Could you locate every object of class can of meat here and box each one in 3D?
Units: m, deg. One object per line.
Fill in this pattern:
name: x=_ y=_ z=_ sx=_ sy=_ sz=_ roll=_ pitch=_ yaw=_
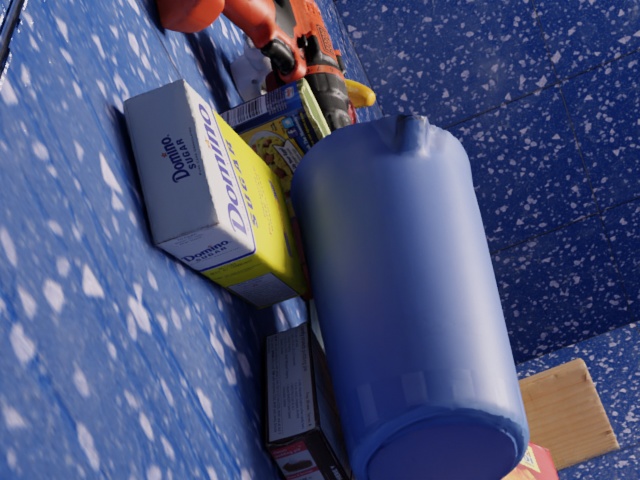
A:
can of meat: x=-0.031 y=-0.061 z=0.801 sx=0.057 sy=0.084 sz=0.102 roll=-97 pitch=163 yaw=-59

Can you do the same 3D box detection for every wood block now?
wood block: x=0.181 y=0.196 z=1.066 sx=0.090 sy=0.206 sz=0.091 roll=20 pitch=49 yaw=-78

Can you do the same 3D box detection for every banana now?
banana: x=-0.004 y=-0.151 z=1.138 sx=0.198 sy=0.069 sz=0.037 roll=175 pitch=-69 yaw=-72

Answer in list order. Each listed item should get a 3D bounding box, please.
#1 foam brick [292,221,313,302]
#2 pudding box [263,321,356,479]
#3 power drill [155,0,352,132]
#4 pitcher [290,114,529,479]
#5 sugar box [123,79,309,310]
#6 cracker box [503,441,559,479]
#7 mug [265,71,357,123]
foam brick: x=-0.006 y=0.001 z=0.913 sx=0.053 sy=0.051 sz=0.078 roll=55 pitch=16 yaw=-49
pudding box: x=-0.003 y=0.121 z=0.689 sx=0.113 sy=0.039 sz=0.090 roll=-100 pitch=165 yaw=-60
power drill: x=-0.049 y=-0.159 z=0.850 sx=0.187 sy=0.057 sz=0.184 roll=32 pitch=32 yaw=-45
pitcher: x=0.056 y=0.050 z=0.710 sx=0.149 sy=0.145 sz=0.243 roll=45 pitch=26 yaw=-41
sugar box: x=-0.059 y=-0.022 z=0.663 sx=0.176 sy=0.048 sz=0.093 roll=49 pitch=24 yaw=-70
cracker box: x=0.097 y=0.197 z=0.737 sx=0.164 sy=0.072 sz=0.213 roll=26 pitch=21 yaw=-11
mug: x=-0.018 y=-0.100 z=0.963 sx=0.081 sy=0.093 sz=0.117 roll=-87 pitch=155 yaw=-56
